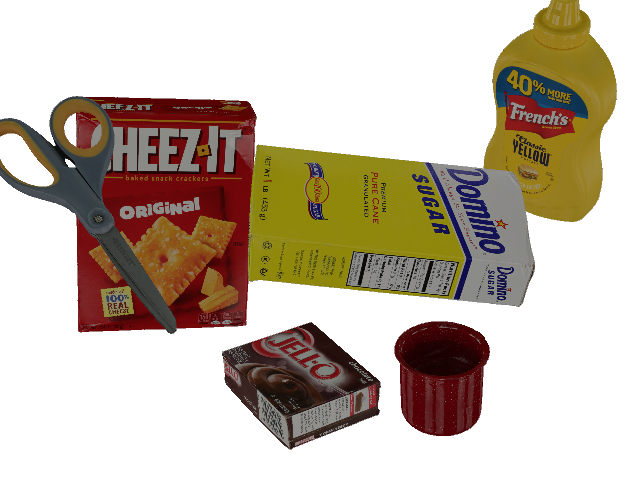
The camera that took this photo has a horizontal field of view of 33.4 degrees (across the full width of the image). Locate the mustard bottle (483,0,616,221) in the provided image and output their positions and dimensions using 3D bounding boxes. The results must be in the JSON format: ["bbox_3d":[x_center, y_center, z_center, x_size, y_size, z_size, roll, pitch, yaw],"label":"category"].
[{"bbox_3d":[0.180,-0.107,0.830,0.096,0.192,0.058,29,52,29],"label":"mustard bottle"}]

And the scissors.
[{"bbox_3d":[-0.144,-0.029,0.739,0.202,0.096,0.016,38,-25,13],"label":"scissors"}]

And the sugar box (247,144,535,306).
[{"bbox_3d":[0.043,-0.011,0.684,0.176,0.048,0.093,3,44,-3],"label":"sugar box"}]

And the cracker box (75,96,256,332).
[{"bbox_3d":[-0.148,-0.023,1.007,0.164,0.214,0.072,0,20,-13],"label":"cracker box"}]

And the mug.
[{"bbox_3d":[0.128,0.135,1.073,0.093,0.081,0.117,21,39,34],"label":"mug"}]

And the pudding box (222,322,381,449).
[{"bbox_3d":[-0.017,0.118,0.886,0.089,0.039,0.114,-18,34,-27],"label":"pudding box"}]
